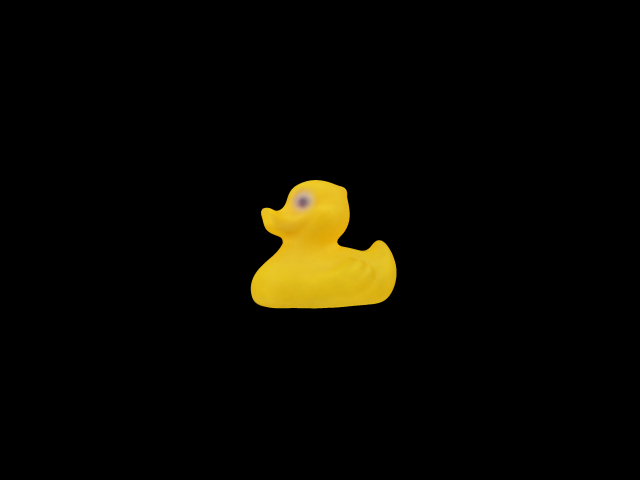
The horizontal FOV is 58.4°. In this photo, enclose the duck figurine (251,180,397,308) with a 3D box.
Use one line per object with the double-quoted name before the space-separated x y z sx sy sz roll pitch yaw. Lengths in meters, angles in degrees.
"duck figurine" 0.004 0.001 0.400 0.105 0.086 0.077 0 0 -21
